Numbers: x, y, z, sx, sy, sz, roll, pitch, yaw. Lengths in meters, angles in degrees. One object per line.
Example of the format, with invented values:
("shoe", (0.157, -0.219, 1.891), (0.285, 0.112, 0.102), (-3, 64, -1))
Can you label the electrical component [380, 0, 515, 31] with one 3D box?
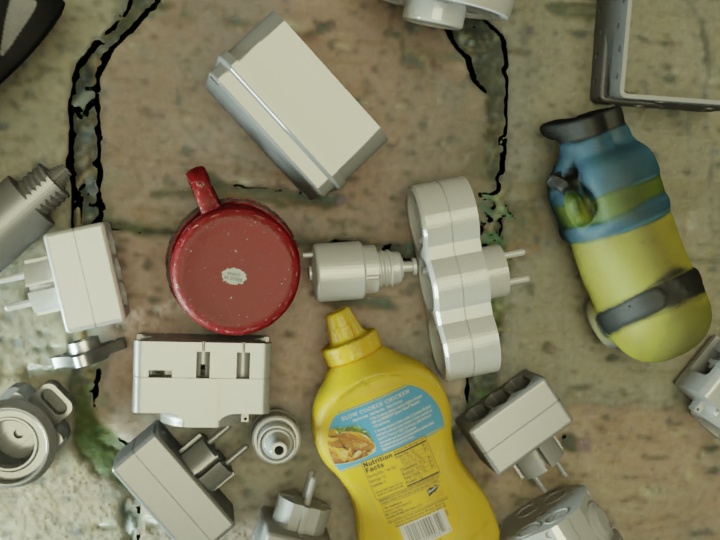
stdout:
("electrical component", (0.053, -0.191, 0.704), (0.108, 0.108, 0.060), (9, 98, -9))

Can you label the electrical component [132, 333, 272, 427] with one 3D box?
("electrical component", (-0.106, 0.073, 0.724), (0.089, 0.050, 0.055), (2, 93, -9))

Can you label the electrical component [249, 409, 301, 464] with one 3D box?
("electrical component", (-0.057, 0.115, 0.728), (0.035, 0.061, 0.035), (0, 94, -8))

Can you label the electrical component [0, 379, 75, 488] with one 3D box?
("electrical component", (-0.226, 0.110, 0.706), (0.078, 0.057, 0.058), (-42, 98, -4))

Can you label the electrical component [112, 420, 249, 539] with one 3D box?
("electrical component", (-0.111, 0.136, 0.729), (0.076, 0.047, 0.083), (-40, 98, -4))

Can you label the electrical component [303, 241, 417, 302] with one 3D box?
("electrical component", (0.000, 0.000, 0.739), (0.078, 0.040, 0.040), (-4, 94, -8))

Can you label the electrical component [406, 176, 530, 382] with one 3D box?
("electrical component", (0.081, 0.003, 0.745), (0.074, 0.052, 0.138), (-11, 95, -8))

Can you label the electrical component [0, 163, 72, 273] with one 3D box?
("electrical component", (-0.222, -0.039, 0.704), (0.081, 0.043, 0.043), (-42, 98, -4))

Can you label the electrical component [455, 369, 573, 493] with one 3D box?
("electrical component", (0.118, 0.121, 0.760), (0.066, 0.047, 0.076), (-35, 96, -5))

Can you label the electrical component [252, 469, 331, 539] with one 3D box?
("electrical component", (-0.043, 0.175, 0.732), (0.047, 0.066, 0.076), (16, 91, -9))

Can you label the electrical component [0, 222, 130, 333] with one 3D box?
("electrical component", (-0.198, 0.008, 0.708), (0.077, 0.047, 0.065), (-13, 95, -7))

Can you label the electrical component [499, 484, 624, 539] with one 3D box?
("electrical component", (0.140, 0.191, 0.753), (0.080, 0.080, 0.051), (-31, 92, -5))

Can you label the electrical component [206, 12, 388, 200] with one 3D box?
("electrical component", (-0.044, -0.104, 0.708), (0.057, 0.078, 0.113), (-44, 98, -6))

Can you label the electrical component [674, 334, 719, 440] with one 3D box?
("electrical component", (0.280, 0.099, 0.781), (0.089, 0.050, 0.055), (40, 87, -9))
